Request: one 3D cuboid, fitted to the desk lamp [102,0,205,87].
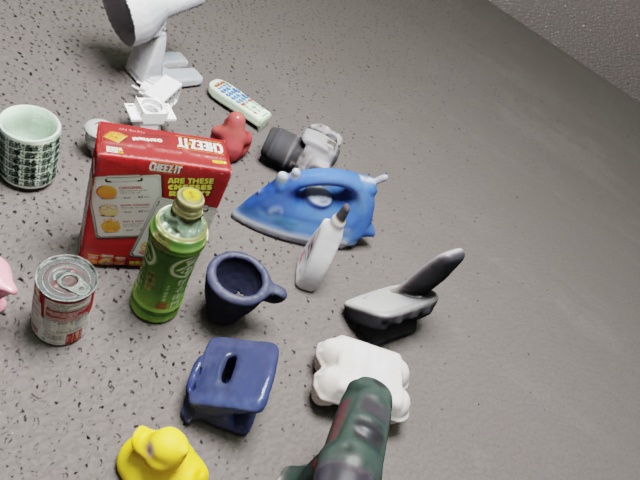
[{"bbox_3d":[-0.304,-0.394,1.064,0.204,0.213,0.117,-23,64,-42],"label":"desk lamp"}]

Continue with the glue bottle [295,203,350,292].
[{"bbox_3d":[0.008,0.003,0.900,0.037,0.173,0.078,17,44,-16],"label":"glue bottle"}]

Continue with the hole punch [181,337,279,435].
[{"bbox_3d":[-0.113,0.178,0.724,0.101,0.091,0.108,22,43,-10],"label":"hole punch"}]

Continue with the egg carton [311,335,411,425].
[{"bbox_3d":[0.059,0.201,0.819,0.150,0.069,0.107,19,43,-13],"label":"egg carton"}]

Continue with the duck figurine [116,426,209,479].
[{"bbox_3d":[-0.168,0.242,0.634,0.104,0.086,0.077,29,42,-3],"label":"duck figurine"}]

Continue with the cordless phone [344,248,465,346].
[{"bbox_3d":[0.135,0.075,0.897,0.148,0.185,0.094,-16,60,-39],"label":"cordless phone"}]

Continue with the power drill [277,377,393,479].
[{"bbox_3d":[0.008,0.267,0.622,0.075,0.208,0.230,30,42,-1],"label":"power drill"}]

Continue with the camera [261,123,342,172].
[{"bbox_3d":[-0.034,-0.178,1.102,0.137,0.100,0.143,25,42,-7],"label":"camera"}]

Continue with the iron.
[{"bbox_3d":[-0.010,-0.074,0.987,0.259,0.141,0.118,4,49,-28],"label":"iron"}]

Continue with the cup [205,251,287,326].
[{"bbox_3d":[-0.113,0.081,0.813,0.118,0.095,0.091,18,43,-14],"label":"cup"}]

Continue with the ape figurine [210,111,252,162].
[{"bbox_3d":[-0.159,-0.197,1.053,0.078,0.092,0.076,18,43,-14],"label":"ape figurine"}]

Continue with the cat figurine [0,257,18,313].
[{"bbox_3d":[-0.404,0.036,0.668,0.067,0.117,0.127,-21,63,-41],"label":"cat figurine"}]
